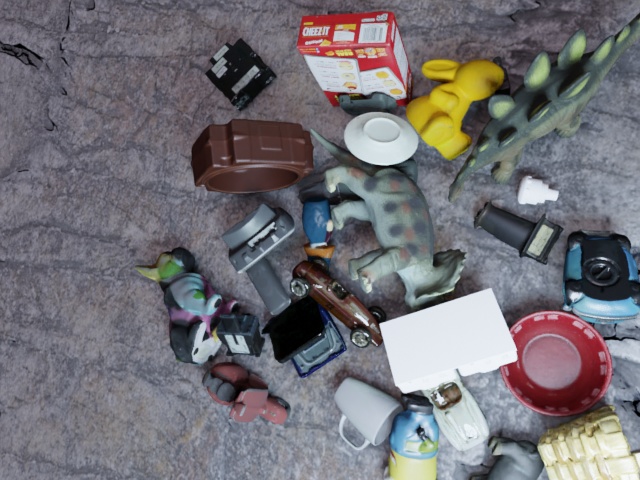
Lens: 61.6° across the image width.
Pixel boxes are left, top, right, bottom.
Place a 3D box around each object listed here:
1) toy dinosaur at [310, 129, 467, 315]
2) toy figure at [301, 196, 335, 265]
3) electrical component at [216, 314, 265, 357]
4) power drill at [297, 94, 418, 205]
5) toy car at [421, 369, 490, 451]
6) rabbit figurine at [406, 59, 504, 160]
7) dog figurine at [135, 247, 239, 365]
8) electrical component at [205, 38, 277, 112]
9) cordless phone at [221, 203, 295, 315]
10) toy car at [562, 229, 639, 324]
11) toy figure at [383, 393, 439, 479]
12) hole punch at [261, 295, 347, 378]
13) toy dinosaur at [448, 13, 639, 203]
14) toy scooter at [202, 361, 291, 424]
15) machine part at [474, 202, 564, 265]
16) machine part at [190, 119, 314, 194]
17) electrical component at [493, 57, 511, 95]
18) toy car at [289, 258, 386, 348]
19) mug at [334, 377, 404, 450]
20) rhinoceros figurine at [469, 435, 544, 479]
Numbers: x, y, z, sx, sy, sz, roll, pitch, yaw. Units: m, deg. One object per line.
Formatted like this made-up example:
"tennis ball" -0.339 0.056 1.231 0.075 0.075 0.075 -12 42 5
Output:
"toy dinosaur" 0.123 -0.036 0.919 0.192 0.131 0.404 -15 81 -8
"toy figure" -0.002 -0.002 1.006 0.064 0.058 0.154 32 129 59
"electrical component" -0.154 0.166 1.002 0.075 0.119 0.048 -3 39 16
"power drill" 0.068 -0.169 1.022 0.232 0.086 0.207 -1 74 18
"toy car" 0.205 0.246 0.895 0.073 0.056 0.202 -33 70 10
"rabbit figurine" 0.245 -0.252 0.959 0.173 0.121 0.162 -43 44 27
"dog figurine" -0.281 0.122 1.070 0.219 0.108 0.191 26 91 27
"electrical component" -0.177 -0.363 1.161 0.115 0.058 0.134 -41 68 5
"cordless phone" -0.089 0.036 1.022 0.146 0.088 0.184 -38 67 8
"toy car" 0.426 0.066 0.830 0.109 0.102 0.162 1 54 14
"toy figure" 0.152 0.341 0.861 0.089 0.082 0.180 12 98 20
"hole punch" -0.024 0.176 0.985 0.142 0.092 0.116 -37 38 12
"toy dinosaur" 0.378 -0.231 0.864 0.471 0.198 0.105 -44 72 7
"toy scooter" -0.147 0.279 0.970 0.184 0.135 0.075 24 89 23
"machine part" 0.335 -0.019 0.919 0.139 0.039 0.084 26 96 20
"machine part" -0.127 -0.148 1.003 0.201 0.201 0.087 -19 75 61
"electrical component" 0.326 -0.275 0.961 0.021 0.063 0.094 -11 76 14
"toy car" 0.037 0.107 0.946 0.202 0.089 0.053 39 123 9
"mug" 0.072 0.295 0.924 0.107 0.080 0.109 34 91 33
"rhinoceros figurine" 0.287 0.399 0.830 0.112 0.073 0.190 20 83 11
